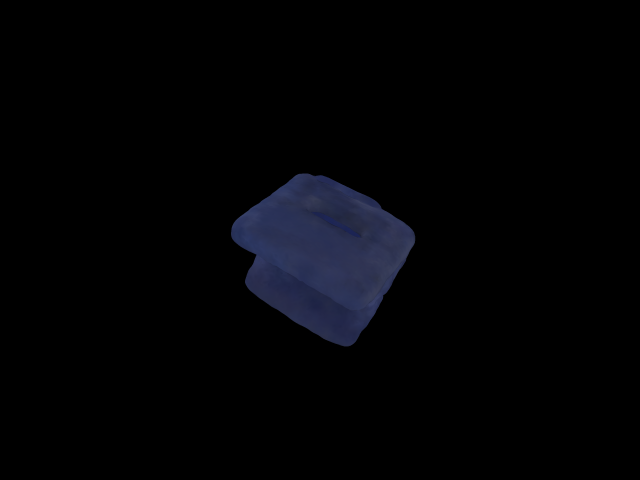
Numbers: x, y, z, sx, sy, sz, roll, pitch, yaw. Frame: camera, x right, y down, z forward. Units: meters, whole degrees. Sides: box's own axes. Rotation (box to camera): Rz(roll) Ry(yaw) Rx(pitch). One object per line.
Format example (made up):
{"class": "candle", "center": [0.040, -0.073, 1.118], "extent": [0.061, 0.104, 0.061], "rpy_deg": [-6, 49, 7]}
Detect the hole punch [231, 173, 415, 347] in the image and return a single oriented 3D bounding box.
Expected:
{"class": "hole punch", "center": [0.004, 0.001, 0.400], "extent": [0.108, 0.091, 0.101], "rpy_deg": [29, 66, 14]}
